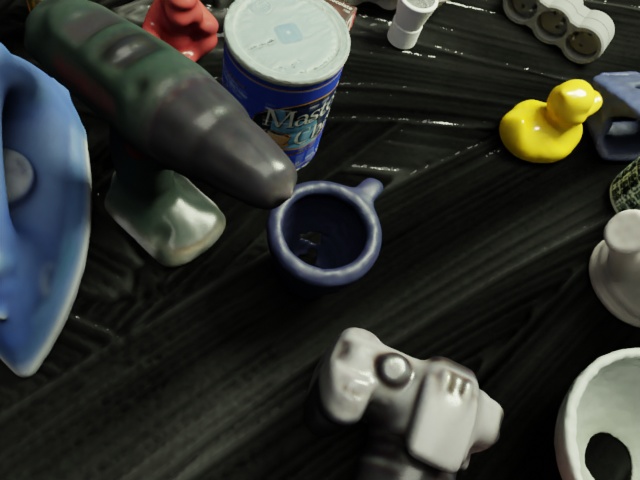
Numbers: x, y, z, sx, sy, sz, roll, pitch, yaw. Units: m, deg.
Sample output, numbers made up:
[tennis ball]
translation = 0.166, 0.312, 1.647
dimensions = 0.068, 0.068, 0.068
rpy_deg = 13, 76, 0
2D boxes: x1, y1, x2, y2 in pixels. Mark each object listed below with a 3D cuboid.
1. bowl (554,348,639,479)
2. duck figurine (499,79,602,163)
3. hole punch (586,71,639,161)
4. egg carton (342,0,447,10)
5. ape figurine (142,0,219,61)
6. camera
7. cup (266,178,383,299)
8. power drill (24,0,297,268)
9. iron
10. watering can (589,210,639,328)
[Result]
[bowl]
translation = 0.258, 0.179, 0.469
dimensions = 0.167, 0.074, 0.167
rpy_deg = 5, 64, -10
[duck figurine]
translation = 0.251, -0.134, 0.611
dimensions = 0.105, 0.086, 0.077
rpy_deg = -13, 68, -18
[hole punch]
translation = 0.359, -0.151, 0.640
dimensions = 0.109, 0.091, 0.101
rpy_deg = -5, 66, -14
[egg carton]
translation = 0.085, -0.323, 0.674
dimensions = 0.150, 0.069, 0.107
rpy_deg = -2, 65, -13
[ape figurine]
translation = -0.138, -0.216, 0.560
dimensions = 0.078, 0.092, 0.076
rpy_deg = -6, 66, -15
[camera]
translation = 0.054, 0.153, 0.422
dimensions = 0.143, 0.100, 0.137
rpy_deg = 24, 62, 0
[cup]
translation = 0.004, 0.002, 0.486
dimensions = 0.091, 0.095, 0.118
rpy_deg = 41, 63, 8
[power drill]
translation = -0.116, -0.064, 0.427
dimensions = 0.229, 0.208, 0.076
rpy_deg = 41, 64, 9
[iron]
translation = -0.238, -0.039, 0.425
dimensions = 0.119, 0.141, 0.258
rpy_deg = -9, 67, -16
[watering can]
translation = 0.331, 0.005, 0.502
dimensions = 0.173, 0.194, 0.101
rpy_deg = -19, 70, -20
